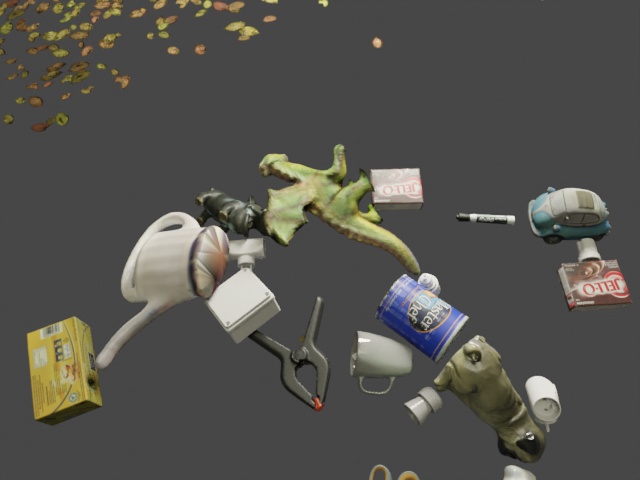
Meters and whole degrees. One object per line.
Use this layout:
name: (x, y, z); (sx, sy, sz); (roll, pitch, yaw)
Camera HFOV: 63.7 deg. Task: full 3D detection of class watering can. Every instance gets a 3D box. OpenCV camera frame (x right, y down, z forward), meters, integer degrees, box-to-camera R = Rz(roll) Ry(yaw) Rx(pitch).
watering can: (-0.300, 0.086, 1.007); (0.224, 0.102, 0.356); (-7, 53, 20)

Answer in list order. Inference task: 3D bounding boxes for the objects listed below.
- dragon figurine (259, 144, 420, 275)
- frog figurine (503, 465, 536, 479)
dragon figurine: (0.003, -0.053, 1.061); (0.244, 0.119, 0.417); (-23, 59, -16)
frog figurine: (0.314, 0.437, 0.781); (0.136, 0.121, 0.162); (47, 59, -10)
